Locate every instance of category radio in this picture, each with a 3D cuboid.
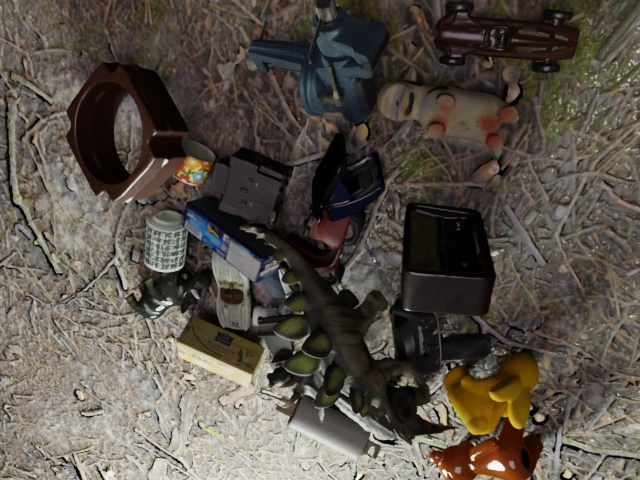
[{"bbox_3d":[0.197,0.024,0.850,0.131,0.230,0.073,6,121,7],"label":"radio"}]

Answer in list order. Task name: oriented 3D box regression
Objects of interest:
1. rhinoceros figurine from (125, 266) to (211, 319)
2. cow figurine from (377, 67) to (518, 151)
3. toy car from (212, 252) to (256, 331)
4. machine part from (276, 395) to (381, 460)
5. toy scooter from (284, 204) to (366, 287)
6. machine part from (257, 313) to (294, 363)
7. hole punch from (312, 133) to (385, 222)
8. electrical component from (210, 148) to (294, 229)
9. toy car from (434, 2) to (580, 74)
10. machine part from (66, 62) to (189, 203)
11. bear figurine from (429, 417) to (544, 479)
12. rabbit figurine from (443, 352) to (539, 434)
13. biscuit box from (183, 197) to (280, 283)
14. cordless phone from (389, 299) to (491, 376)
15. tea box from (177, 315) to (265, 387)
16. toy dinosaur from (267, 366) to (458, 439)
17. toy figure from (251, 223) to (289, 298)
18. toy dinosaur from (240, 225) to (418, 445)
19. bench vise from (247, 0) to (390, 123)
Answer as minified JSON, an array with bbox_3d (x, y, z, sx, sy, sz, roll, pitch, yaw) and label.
[{"bbox_3d":[-0.308,0.108,1.104,0.190,0.073,0.112,-29,104,25],"label":"rhinoceros figurine"},{"bbox_3d":[0.183,-0.203,0.816,0.195,0.127,0.085,8,119,-6],"label":"cow figurine"},{"bbox_3d":[-0.172,0.090,1.071,0.074,0.056,0.201,6,117,12],"label":"toy car"},{"bbox_3d":[0.020,0.403,1.163,0.243,0.079,0.079,26,119,1],"label":"machine part"},{"bbox_3d":[-0.002,-0.003,0.974,0.135,0.075,0.183,22,123,2],"label":"toy scooter"},{"bbox_3d":[-0.082,0.196,1.084,0.084,0.039,0.138,-9,135,-5],"label":"machine part"},{"bbox_3d":[0.043,-0.096,0.891,0.092,0.142,0.115,18,129,-21],"label":"hole punch"},{"bbox_3d":[-0.128,-0.097,0.969,0.134,0.058,0.114,20,116,4],"label":"electrical component"},{"bbox_3d":[0.268,-0.292,0.780,0.202,0.053,0.089,10,114,11],"label":"toy car"},{"bbox_3d":[-0.333,-0.183,0.926,0.201,0.087,0.201,-36,79,29],"label":"machine part"},{"bbox_3d":[0.334,0.434,1.095,0.196,0.132,0.120,-25,107,42],"label":"bear figurine"},{"bbox_3d":[0.330,0.273,0.996,0.173,0.162,0.122,-38,90,9],"label":"rabbit figurine"},{"bbox_3d":[-0.161,-0.005,0.976,0.203,0.063,0.059,35,126,24],"label":"biscuit box"},{"bbox_3d":[0.229,0.180,1.013,0.184,0.089,0.146,-7,113,5],"label":"cordless phone"},{"bbox_3d":[-0.208,0.234,1.125,0.170,0.068,0.098,24,148,0],"label":"tea box"},{"bbox_3d":[0.100,0.310,1.034,0.405,0.192,0.131,28,121,1],"label":"toy dinosaur"},{"bbox_3d":[-0.099,0.035,1.026,0.064,0.058,0.154,-14,106,13],"label":"toy figure"},{"bbox_3d":[0.028,0.157,0.918,0.105,0.198,0.471,-30,91,49],"label":"toy dinosaur"},{"bbox_3d":[-0.016,-0.266,0.798,0.241,0.223,0.129,17,81,25],"label":"bench vise"}]
